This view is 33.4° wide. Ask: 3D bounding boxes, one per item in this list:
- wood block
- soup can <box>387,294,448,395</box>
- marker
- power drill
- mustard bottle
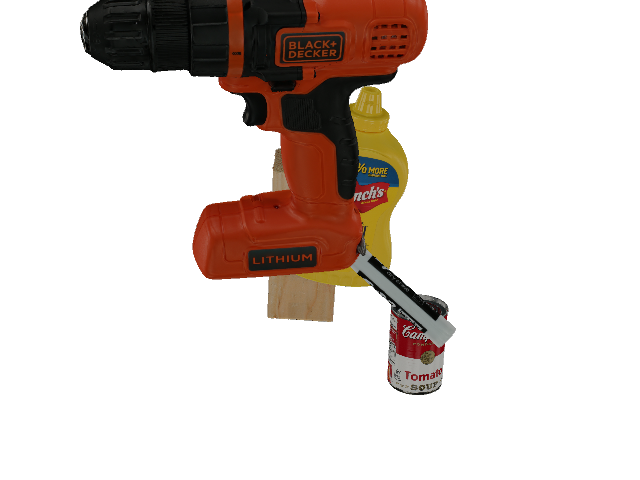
[{"bbox_3d":[-0.021,-0.008,1.398,0.090,0.206,0.091,3,24,-1],"label":"wood block"},{"bbox_3d":[0.115,0.125,1.276,0.068,0.102,0.068,1,23,-1],"label":"soup can"},{"bbox_3d":[0.045,0.029,0.758,0.121,0.020,0.020,42,1,1],"label":"marker"},{"bbox_3d":[-0.037,-0.062,0.611,0.184,0.188,0.057,-3,43,-8],"label":"power drill"},{"bbox_3d":[0.031,-0.051,0.993,0.096,0.192,0.058,8,28,-4],"label":"mustard bottle"}]
